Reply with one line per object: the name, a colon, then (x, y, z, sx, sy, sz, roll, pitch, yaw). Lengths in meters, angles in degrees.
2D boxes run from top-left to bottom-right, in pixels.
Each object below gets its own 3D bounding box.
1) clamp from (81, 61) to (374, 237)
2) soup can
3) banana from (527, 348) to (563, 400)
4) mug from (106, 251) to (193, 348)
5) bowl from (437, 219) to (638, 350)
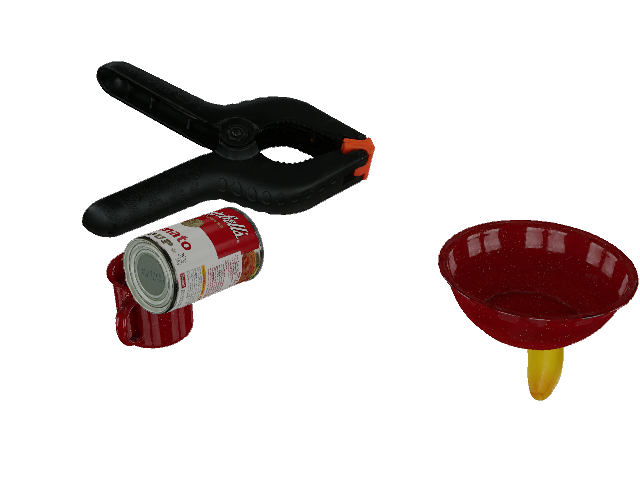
clamp: (-0.057, -0.060, 0.629, 0.171, 0.120, 0.039, -4, -26, -14)
soup can: (-0.107, 0.016, 0.901, 0.069, 0.068, 0.102, 0, 15, 43)
banana: (0.218, 0.095, 1.135, 0.069, 0.037, 0.198, -28, 36, 0)
mug: (-0.185, 0.069, 1.149, 0.093, 0.081, 0.117, 9, 33, 16)
bowl: (0.176, 0.043, 0.883, 0.162, 0.055, 0.162, 1, 29, -1)
